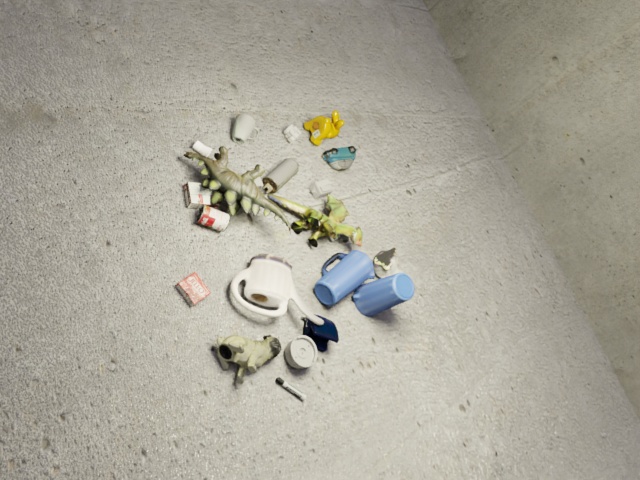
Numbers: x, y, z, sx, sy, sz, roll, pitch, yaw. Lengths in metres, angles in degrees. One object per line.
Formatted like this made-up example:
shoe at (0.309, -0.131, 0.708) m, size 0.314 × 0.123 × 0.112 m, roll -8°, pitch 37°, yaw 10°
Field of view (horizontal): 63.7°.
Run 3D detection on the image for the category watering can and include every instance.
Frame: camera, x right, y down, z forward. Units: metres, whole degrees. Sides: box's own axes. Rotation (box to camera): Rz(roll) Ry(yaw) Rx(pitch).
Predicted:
watering can at (-0.141, 0.172, 1.799) m, size 0.346 × 0.102 × 0.230 m, roll 18°, pitch 54°, yaw -18°

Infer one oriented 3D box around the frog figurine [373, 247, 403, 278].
frog figurine at (0.292, 0.125, 2.200) m, size 0.141 × 0.122 × 0.156 m, roll -85°, pitch 158°, yaw -43°

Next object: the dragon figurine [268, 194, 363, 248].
dragon figurine at (0.006, -0.105, 2.080) m, size 0.412 × 0.119 × 0.247 m, roll 41°, pitch 42°, yaw 7°
